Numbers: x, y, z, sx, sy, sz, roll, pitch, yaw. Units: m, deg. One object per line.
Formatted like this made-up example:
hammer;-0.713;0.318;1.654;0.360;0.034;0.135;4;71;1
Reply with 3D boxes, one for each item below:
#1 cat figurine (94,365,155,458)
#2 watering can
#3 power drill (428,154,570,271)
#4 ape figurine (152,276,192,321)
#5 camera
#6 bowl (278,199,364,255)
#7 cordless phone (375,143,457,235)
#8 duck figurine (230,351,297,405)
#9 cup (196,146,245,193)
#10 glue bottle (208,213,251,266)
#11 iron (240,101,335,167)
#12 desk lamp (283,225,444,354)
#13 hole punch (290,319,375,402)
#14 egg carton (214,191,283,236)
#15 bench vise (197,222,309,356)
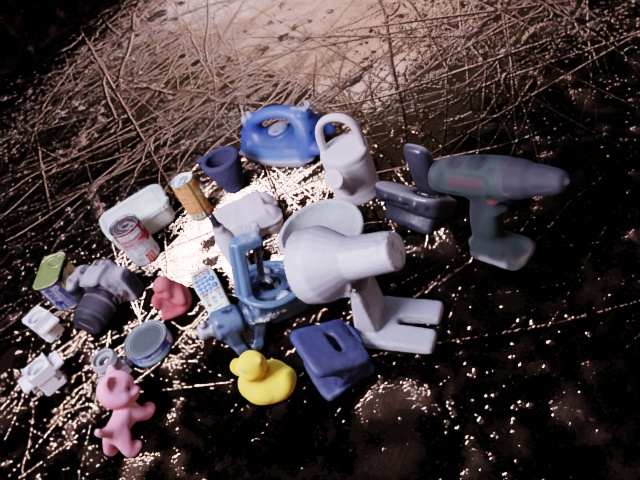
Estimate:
cat figurine;-0.329;0.269;0.927;0.067;0.118;0.128;-8;44;17
watering can;0.052;-0.164;1.141;0.101;0.194;0.172;-18;42;7
power drill;0.285;-0.051;0.911;0.228;0.209;0.076;20;58;38
ape figurine;-0.289;0.105;1.097;0.077;0.092;0.076;17;56;36
camera;-0.457;0.113;1.158;0.142;0.101;0.137;-3;46;22
bowl;0.010;0.004;1.079;0.167;0.075;0.167;-13;43;12
cordless phone;0.164;-0.112;1.045;0.147;0.185;0.094;18;57;37
duck figurine;-0.093;0.209;0.906;0.104;0.086;0.077;-1;47;23
cup;-0.227;-0.157;1.335;0.117;0.095;0.092;4;49;28
glue bottle;-0.170;0.012;1.077;0.037;0.173;0.078;-32;42;-9
iron;-0.104;-0.259;1.348;0.257;0.142;0.119;2;48;26
desk lamp;0.069;0.067;0.883;0.202;0.214;0.118;1;47;25
hole punch;0.019;0.173;0.890;0.101;0.091;0.108;-32;43;-9
egg carton;-0.152;-0.039;1.200;0.150;0.070;0.107;-26;42;-2
bench vise;-0.113;0.086;0.940;0.121;0.220;0.208;22;58;39
